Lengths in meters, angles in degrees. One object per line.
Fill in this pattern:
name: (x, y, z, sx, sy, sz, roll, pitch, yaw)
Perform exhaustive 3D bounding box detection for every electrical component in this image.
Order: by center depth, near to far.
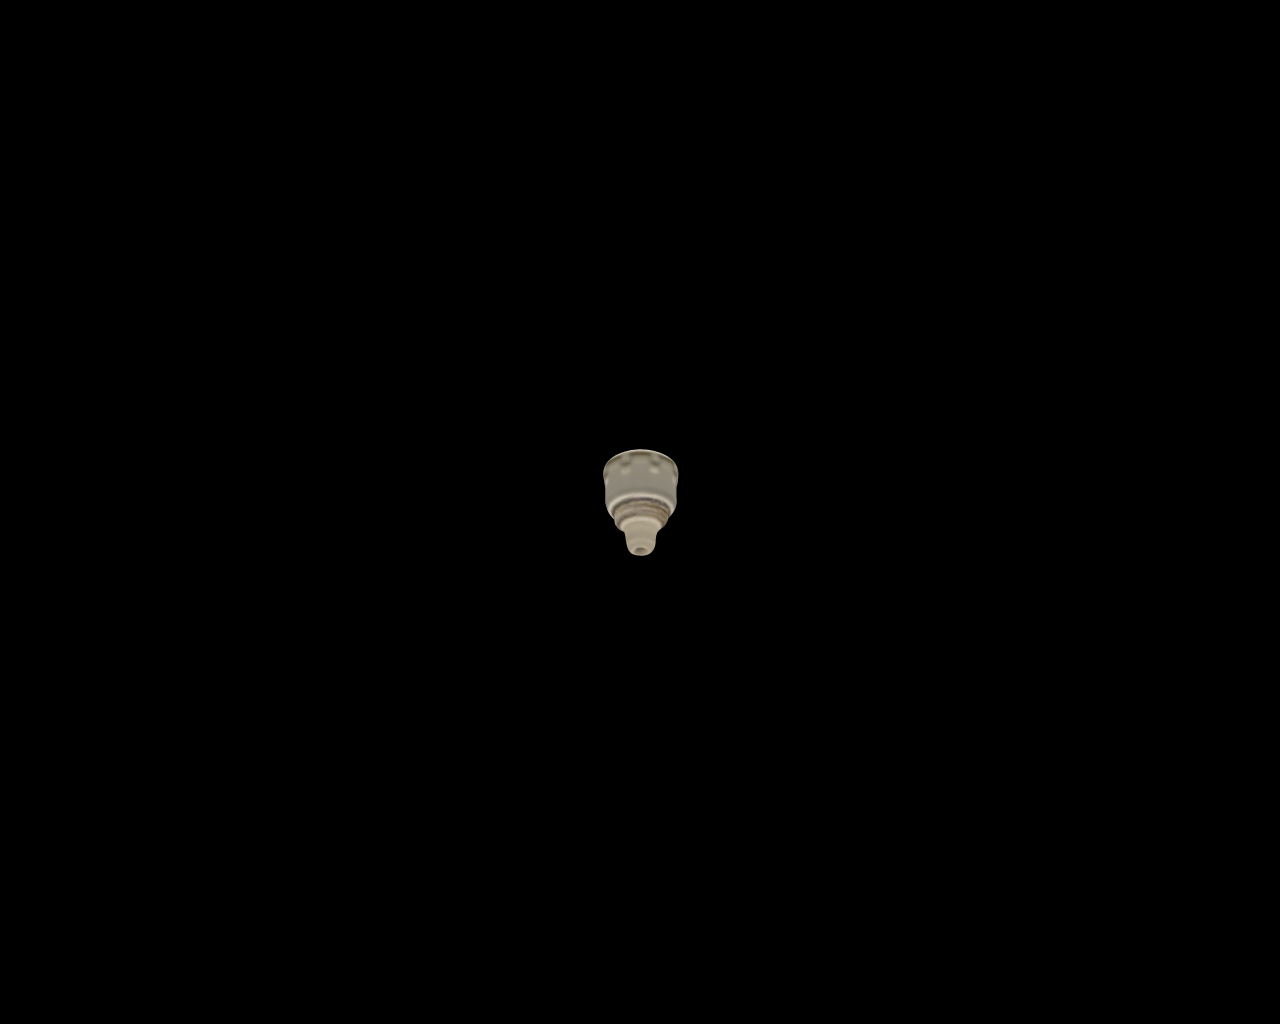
electrical component: (0.001, -0.003, 0.650, 0.048, 0.062, 0.048, 0, -29, 0)
